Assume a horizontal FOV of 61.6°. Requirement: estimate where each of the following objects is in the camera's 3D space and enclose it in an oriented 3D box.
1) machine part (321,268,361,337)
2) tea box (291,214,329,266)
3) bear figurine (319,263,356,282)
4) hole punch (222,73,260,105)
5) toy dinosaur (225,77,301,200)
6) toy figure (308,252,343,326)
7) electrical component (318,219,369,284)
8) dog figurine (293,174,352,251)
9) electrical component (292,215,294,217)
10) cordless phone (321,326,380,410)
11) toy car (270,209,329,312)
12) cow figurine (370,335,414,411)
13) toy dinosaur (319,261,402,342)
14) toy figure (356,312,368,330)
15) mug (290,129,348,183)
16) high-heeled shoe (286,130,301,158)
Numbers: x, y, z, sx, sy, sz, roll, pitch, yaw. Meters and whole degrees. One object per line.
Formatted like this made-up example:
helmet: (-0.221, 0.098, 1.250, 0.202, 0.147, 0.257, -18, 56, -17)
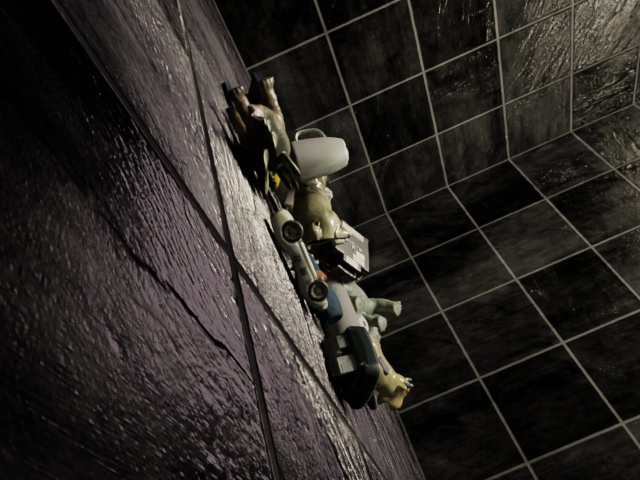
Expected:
machine part: (0.036, 0.154, 1.160, 0.079, 0.079, 0.243, 64, 4, -47)
tea box: (-0.003, -0.004, 1.309, 0.169, 0.068, 0.098, 23, 37, -51)
bear figurine: (0.032, 0.076, 1.474, 0.120, 0.132, 0.195, 67, 11, 26)
hole punch: (-0.166, -0.319, 1.276, 0.115, 0.092, 0.142, 69, -5, -52)
toy dinosaur: (-0.110, -0.182, 1.058, 0.471, 0.105, 0.198, -170, -117, -87)
toy figure: (-0.006, 0.096, 1.077, 0.064, 0.058, 0.154, 77, -13, -63)
electrical component: (0.055, 0.029, 1.214, 0.114, 0.058, 0.134, 36, 38, -25)
dog figurine: (-0.017, -0.081, 1.094, 0.172, 0.121, 0.190, 134, -55, -78)
electrical component: (-0.049, -0.025, 1.200, 0.094, 0.063, 0.021, -82, 154, -44)
cordless phone: (0.076, 0.263, 0.975, 0.147, 0.089, 0.184, -110, 180, -62)
toy car: (-0.036, 0.039, 0.983, 0.073, 0.056, 0.201, -151, -142, -83)
cow figurine: (0.146, 0.327, 1.323, 0.195, 0.127, 0.085, 64, 5, 4)
toy dinosaur: (0.069, 0.153, 1.386, 0.404, 0.192, 0.131, 50, 52, -29)
toy figure: (0.080, 0.248, 1.231, 0.082, 0.089, 0.180, 27, -45, 63)
mug: (-0.003, -0.172, 1.069, 0.080, 0.107, 0.109, 94, -16, -62)
high-heeled shoe: (-0.100, -0.198, 1.304, 0.249, 0.086, 0.145, -129, -144, -63)
